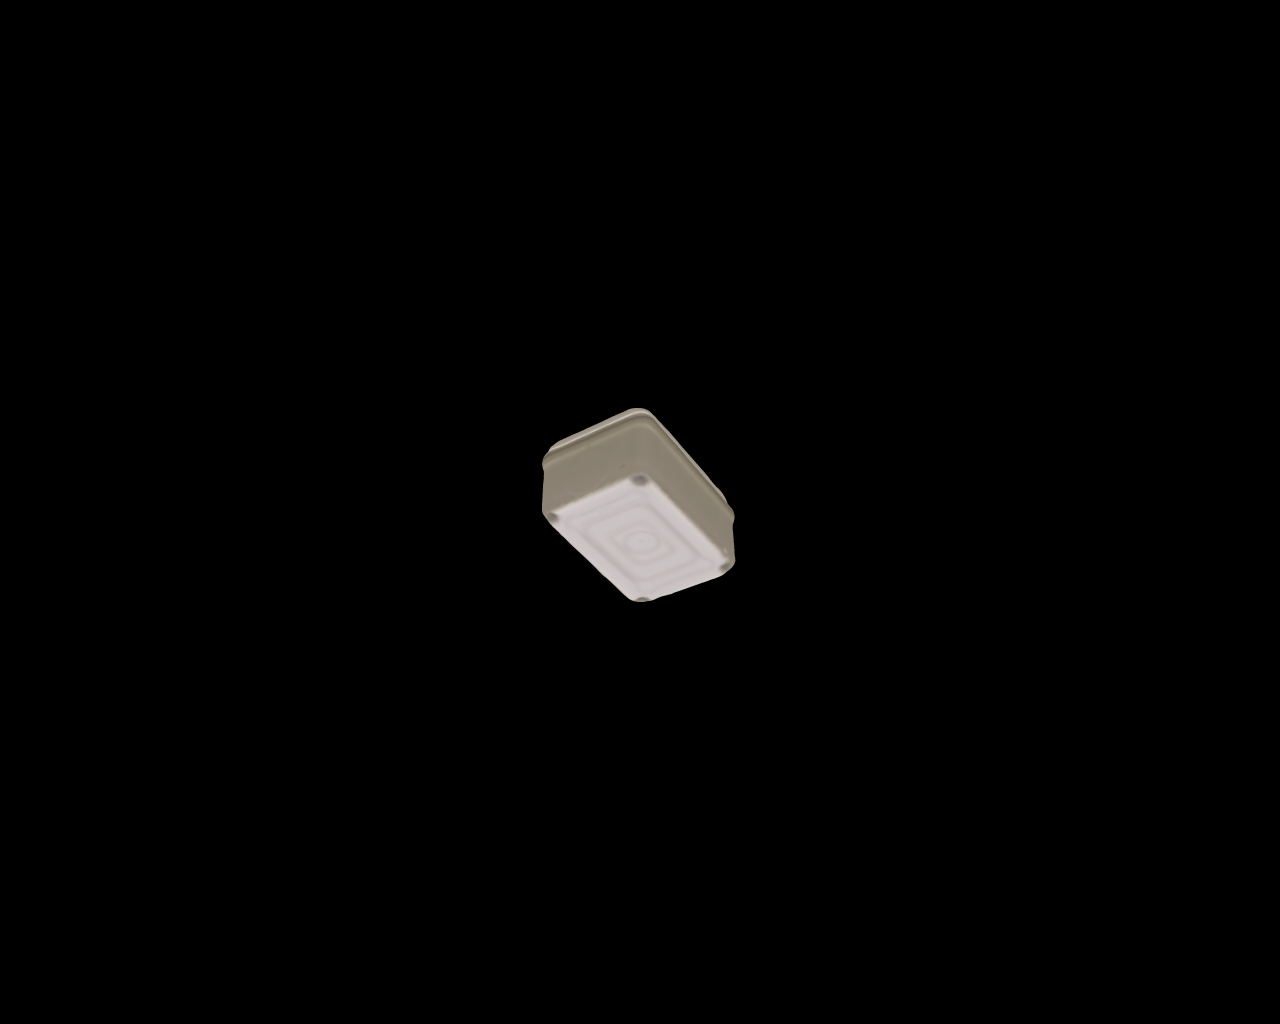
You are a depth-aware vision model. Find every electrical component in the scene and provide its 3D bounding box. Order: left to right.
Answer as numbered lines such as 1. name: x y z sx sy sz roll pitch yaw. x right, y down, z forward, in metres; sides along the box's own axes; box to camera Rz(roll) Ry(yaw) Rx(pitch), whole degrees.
1. electrical component: 0.001 -0.003 0.650 0.078 0.057 0.113 -22 -45 24
